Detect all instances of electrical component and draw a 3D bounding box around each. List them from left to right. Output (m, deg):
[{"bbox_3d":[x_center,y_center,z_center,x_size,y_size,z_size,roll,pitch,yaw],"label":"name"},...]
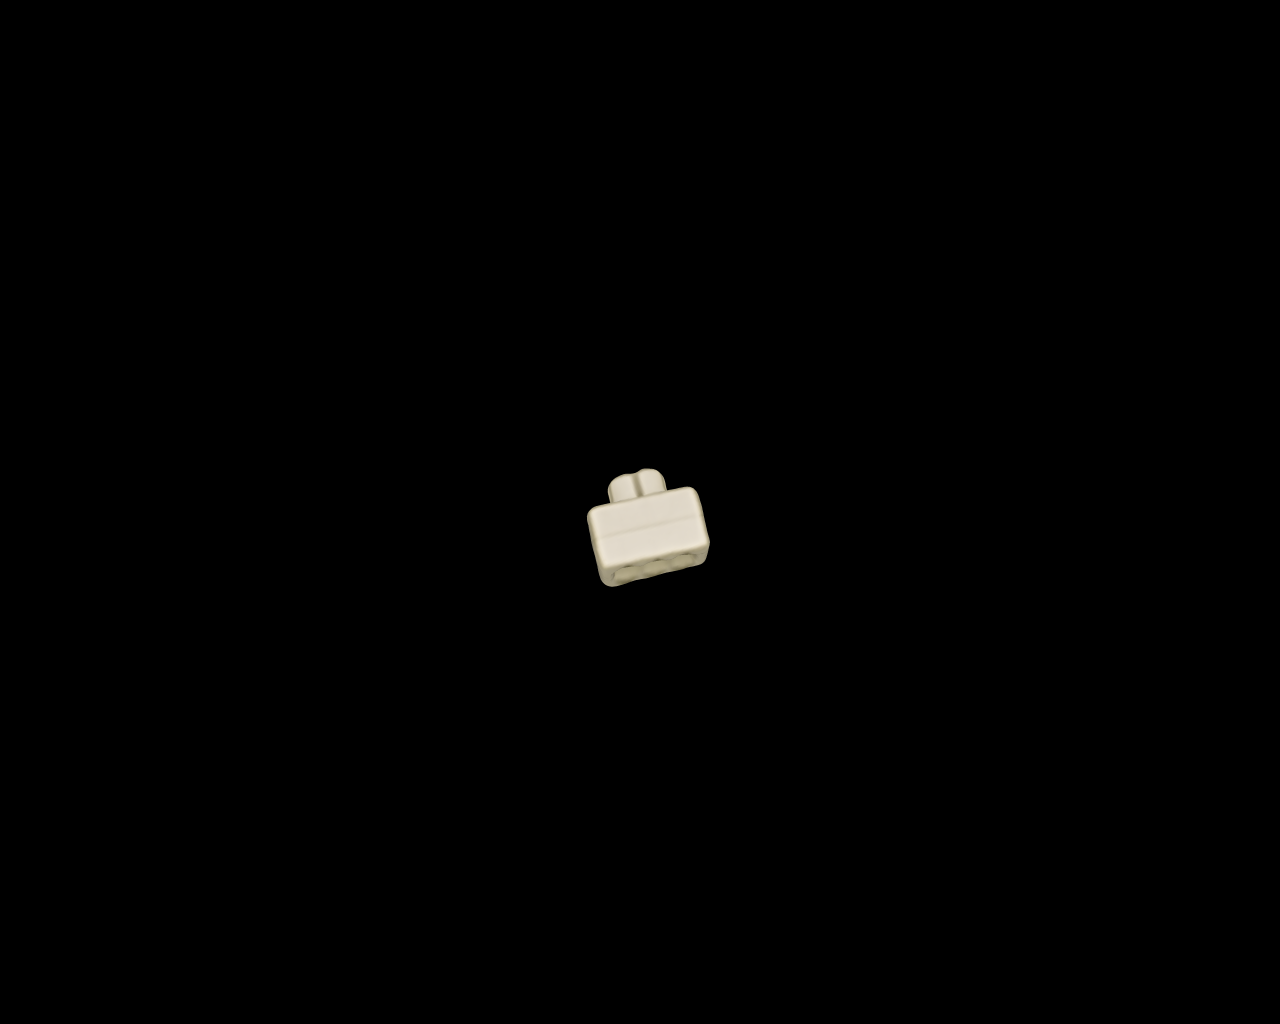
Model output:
[{"bbox_3d":[0.001,-0.003,0.650,0.066,0.077,0.047,-13,-15,-3],"label":"electrical component"}]
